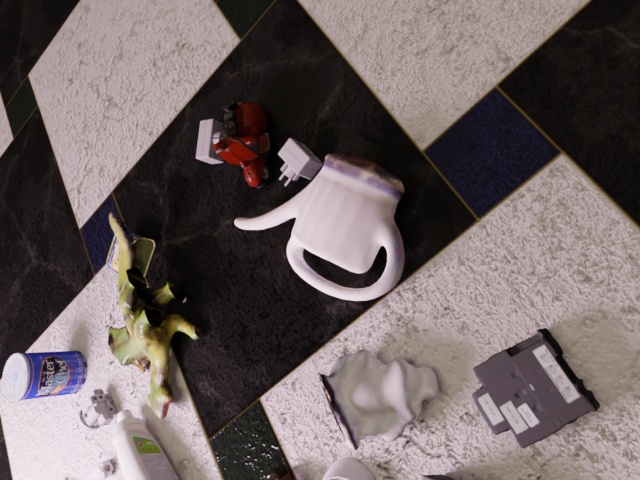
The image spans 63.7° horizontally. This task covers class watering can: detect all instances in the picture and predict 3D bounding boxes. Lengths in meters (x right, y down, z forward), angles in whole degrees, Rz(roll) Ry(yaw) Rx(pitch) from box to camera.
[{"bbox_3d":[0.003,-0.043,0.862,0.351,0.103,0.224,28,95,33],"label":"watering can"}]

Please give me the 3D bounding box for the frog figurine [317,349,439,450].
[{"bbox_3d":[0.091,0.224,0.769,0.160,0.120,0.140,-22,54,-10],"label":"frog figurine"}]

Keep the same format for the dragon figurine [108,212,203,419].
[{"bbox_3d":[-0.388,0.167,1.067,0.239,0.122,0.416,-45,67,27],"label":"dragon figurine"}]
